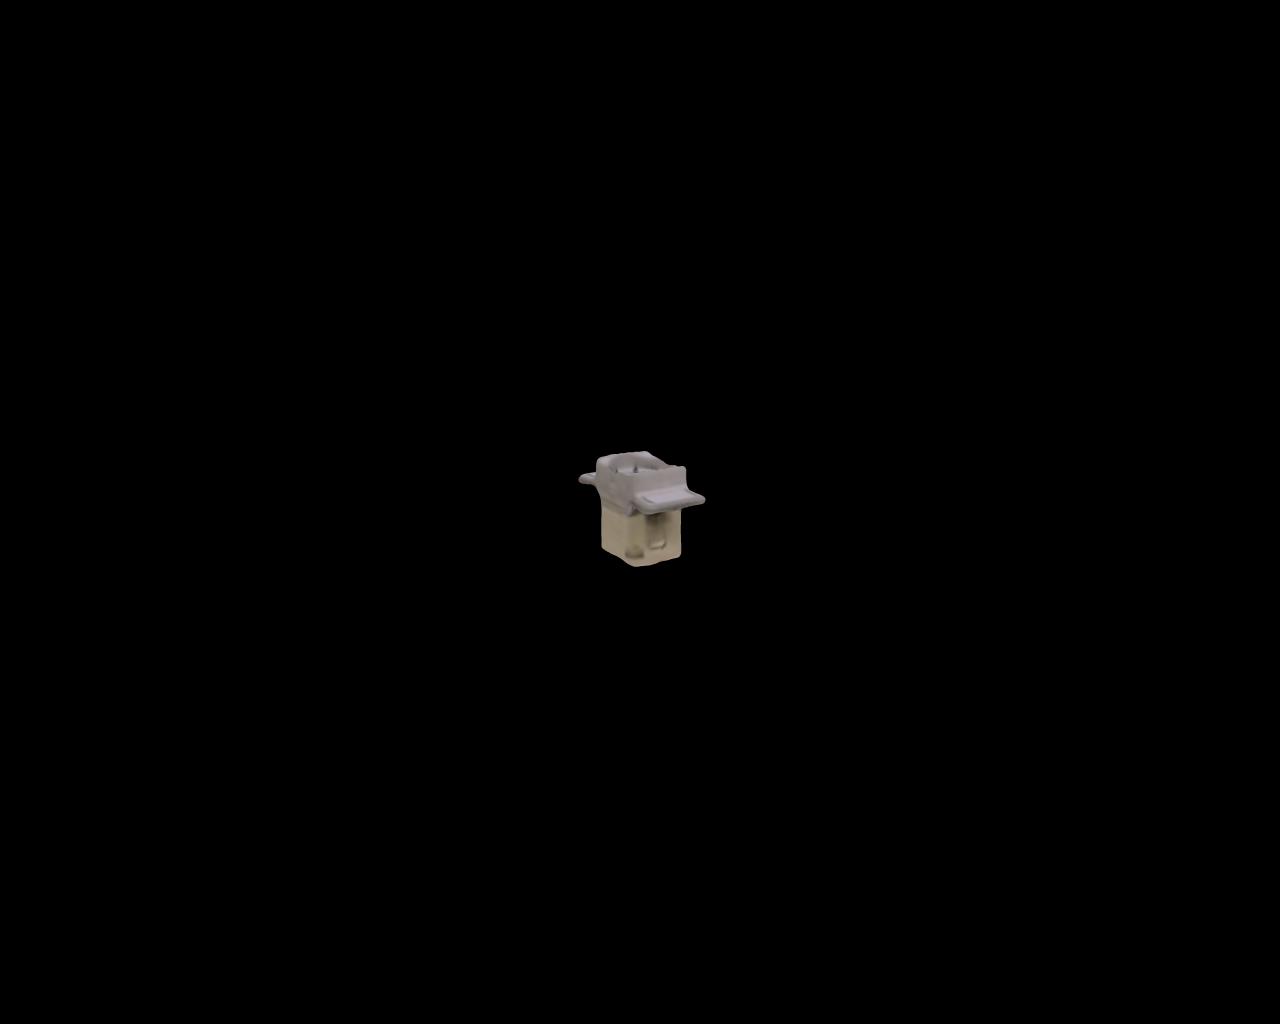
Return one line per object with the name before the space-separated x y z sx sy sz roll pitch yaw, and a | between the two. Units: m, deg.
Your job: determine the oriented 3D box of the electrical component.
electrical component | 0.001 -0.003 0.650 0.042 0.063 0.081 -11 21 -30
